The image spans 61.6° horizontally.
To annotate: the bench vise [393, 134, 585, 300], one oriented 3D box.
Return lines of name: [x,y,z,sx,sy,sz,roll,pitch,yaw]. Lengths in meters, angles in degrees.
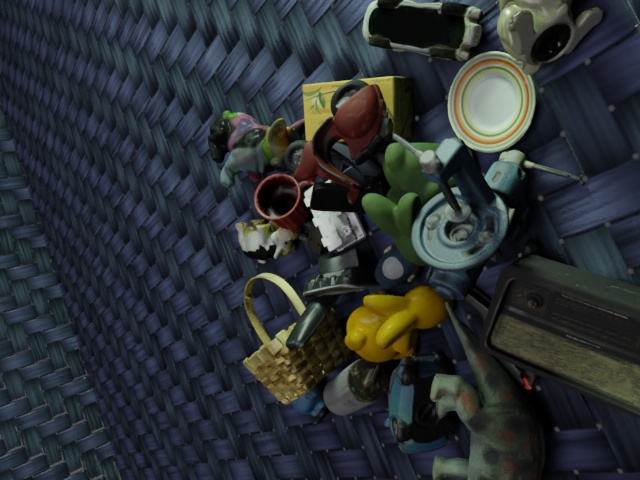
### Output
bench vise: [0.187,-0.049,0.654,0.223,0.240,0.129,-50,46,-4]

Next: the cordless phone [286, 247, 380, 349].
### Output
cordless phone: [0.016,0.110,0.936,0.088,0.184,0.147,49,144,-19]

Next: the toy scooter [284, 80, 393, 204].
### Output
toy scooter: [0.042,-0.133,0.784,0.184,0.075,0.135,-45,69,18]

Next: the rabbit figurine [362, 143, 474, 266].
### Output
rabbit figurine: [0.143,-0.048,0.760,0.121,0.159,0.170,-3,87,40]

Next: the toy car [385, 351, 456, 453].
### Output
toy car: [0.155,0.261,0.894,0.103,0.109,0.161,-178,85,-69]

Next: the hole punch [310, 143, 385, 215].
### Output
hole punch: [0.045,-0.100,0.889,0.142,0.116,0.092,108,168,-69]

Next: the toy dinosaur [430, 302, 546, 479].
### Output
toy dinosaur: [0.255,0.300,0.770,0.192,0.131,0.404,4,100,17]

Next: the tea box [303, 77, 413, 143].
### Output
tea box: [0.059,-0.206,0.862,0.170,0.068,0.098,4,104,34]

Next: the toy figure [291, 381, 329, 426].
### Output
toy figure: [-0.043,0.301,1.142,0.082,0.089,0.180,-47,73,11]

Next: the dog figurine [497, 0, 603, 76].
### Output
dog figurine: [0.240,-0.317,0.646,0.191,0.121,0.172,66,145,38]

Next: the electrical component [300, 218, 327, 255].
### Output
electrical component: [-0.002,-0.003,1.049,0.094,0.021,0.063,35,125,36]

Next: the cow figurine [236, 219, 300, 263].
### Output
cow figurine: [-0.106,0.007,1.132,0.168,0.068,0.098,7,106,47]

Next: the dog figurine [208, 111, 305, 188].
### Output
dog figurine: [-0.116,-0.202,1.059,0.219,0.108,0.191,-30,76,44]

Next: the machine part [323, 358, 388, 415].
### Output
machine part: [0.062,0.271,0.981,0.079,0.079,0.243,62,156,15]

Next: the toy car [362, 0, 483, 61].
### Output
toy car: [0.143,-0.305,0.773,0.202,0.056,0.073,27,114,39]

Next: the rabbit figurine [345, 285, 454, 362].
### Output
rabbit figurine: [0.127,0.119,0.864,0.173,0.162,0.122,-29,66,31]

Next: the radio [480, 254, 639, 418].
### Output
radio: [0.325,0.111,0.650,0.230,0.073,0.131,20,115,31]

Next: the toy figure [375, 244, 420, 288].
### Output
toy figure: [0.148,0.023,0.866,0.064,0.058,0.154,31,132,-9]
